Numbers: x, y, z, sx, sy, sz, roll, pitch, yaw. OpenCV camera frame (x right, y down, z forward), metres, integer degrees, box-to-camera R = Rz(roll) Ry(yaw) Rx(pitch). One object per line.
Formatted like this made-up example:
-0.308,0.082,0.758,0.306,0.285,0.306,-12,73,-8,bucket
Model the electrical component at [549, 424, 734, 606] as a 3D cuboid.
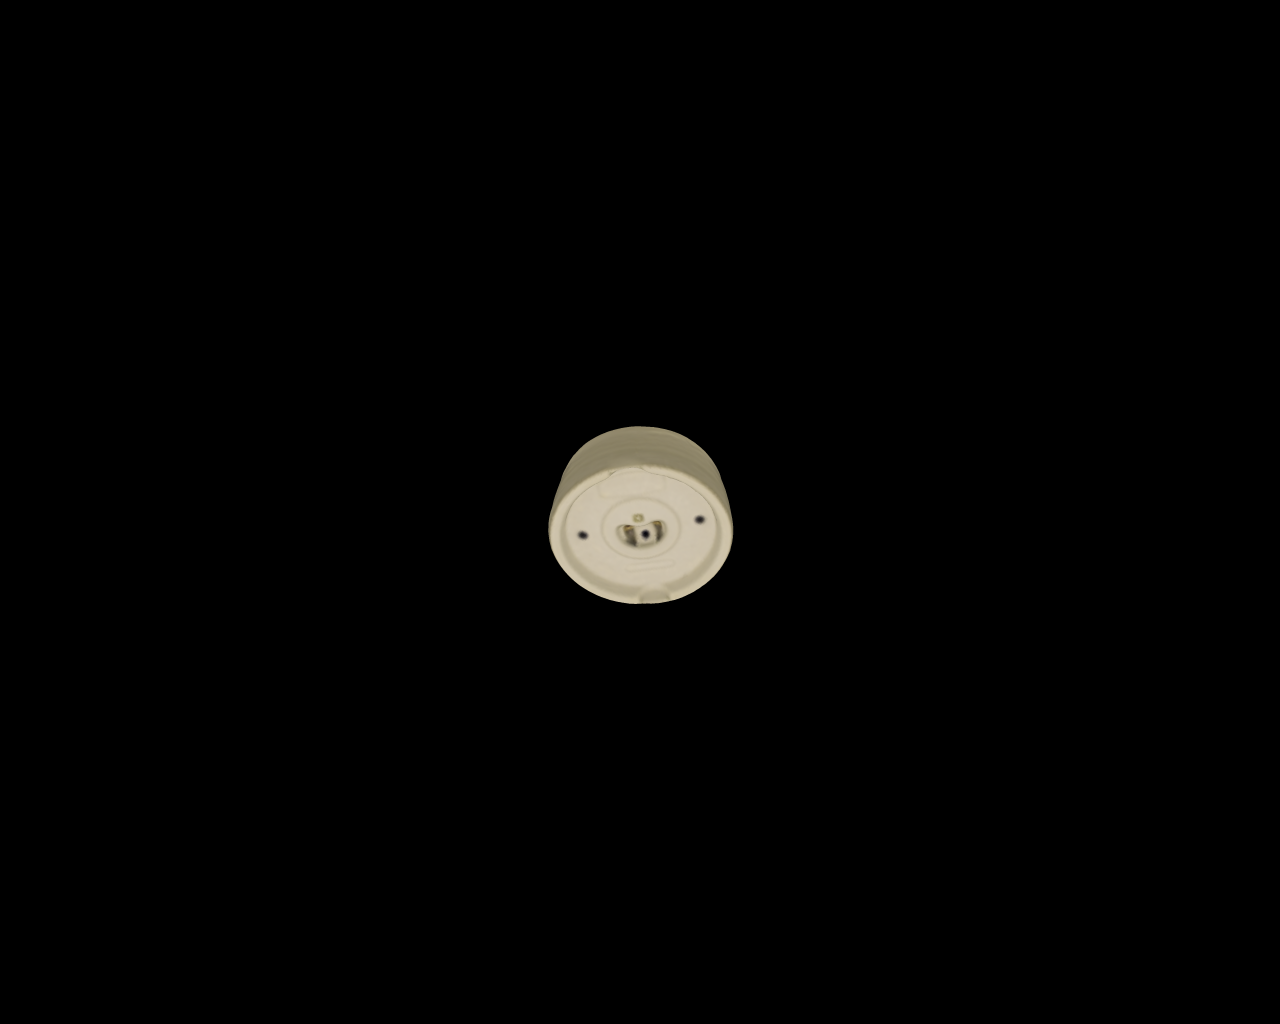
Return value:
0.001,-0.003,0.650,0.108,0.108,0.060,0,38,0,electrical component
